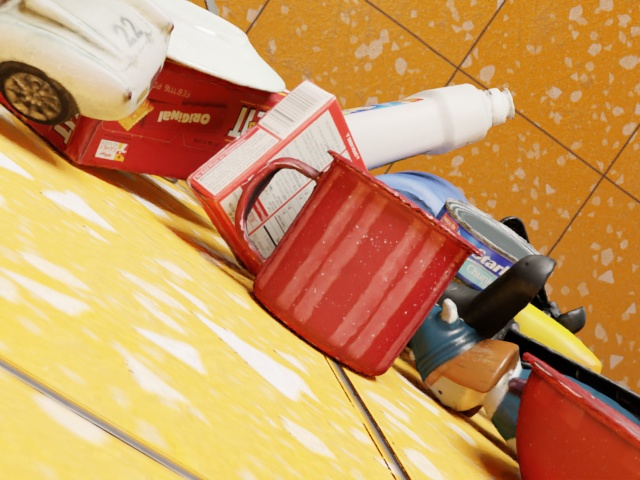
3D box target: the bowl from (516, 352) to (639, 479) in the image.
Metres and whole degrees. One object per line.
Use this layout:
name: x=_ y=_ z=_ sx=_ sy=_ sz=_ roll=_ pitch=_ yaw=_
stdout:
bowl: x=0.145 y=0.119 z=0.483 sx=0.162 sy=0.055 sz=0.162 roll=34 pitch=3 yaw=-2

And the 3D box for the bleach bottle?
bleach bottle: x=0.037 y=-0.085 z=0.896 sx=0.102 sy=0.250 sz=0.068 roll=-135 pitch=-149 yaw=-81

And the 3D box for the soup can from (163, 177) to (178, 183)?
soup can: x=-0.110 y=-0.104 z=0.812 sx=0.068 sy=0.102 sz=0.068 roll=34 pitch=3 yaw=-2

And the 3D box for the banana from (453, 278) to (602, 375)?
banana: x=0.107 y=0.041 z=0.758 sx=0.198 sy=0.037 sz=0.069 roll=33 pitch=8 yaw=1

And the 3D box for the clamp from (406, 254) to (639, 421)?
clamp: x=0.114 y=0.066 z=0.671 sx=0.164 sy=0.036 sz=0.210 roll=45 pitch=-22 yaw=-22

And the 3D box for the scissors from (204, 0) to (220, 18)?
scissors: x=-0.066 y=-0.089 z=0.760 sx=0.016 sy=0.096 sz=0.201 roll=2 pitch=-41 yaw=27

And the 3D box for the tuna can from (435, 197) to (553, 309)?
tuna can: x=0.111 y=0.010 z=0.713 sx=0.086 sy=0.034 sz=0.086 roll=31 pitch=16 yaw=-10

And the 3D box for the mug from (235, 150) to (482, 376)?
mug: x=0.010 y=0.007 z=0.532 sx=0.117 sy=0.081 sz=0.093 roll=34 pitch=3 yaw=0

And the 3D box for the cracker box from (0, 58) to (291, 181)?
cracker box: x=-0.131 y=-0.112 z=0.663 sx=0.214 sy=0.072 sz=0.163 roll=36 pitch=18 yaw=36

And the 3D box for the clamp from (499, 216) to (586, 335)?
clamp: x=0.183 y=0.060 z=0.904 sx=0.171 sy=0.039 sz=0.120 roll=79 pitch=-7 yaw=-57

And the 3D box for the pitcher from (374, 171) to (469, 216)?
pitcher: x=0.079 y=0.006 z=0.928 sx=0.242 sy=0.149 sz=0.145 roll=-9 pitch=89 yaw=-81

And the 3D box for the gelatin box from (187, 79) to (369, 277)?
gelatin box: x=-0.020 y=-0.031 z=0.579 sx=0.030 sy=0.089 sz=0.073 roll=38 pitch=-16 yaw=40
